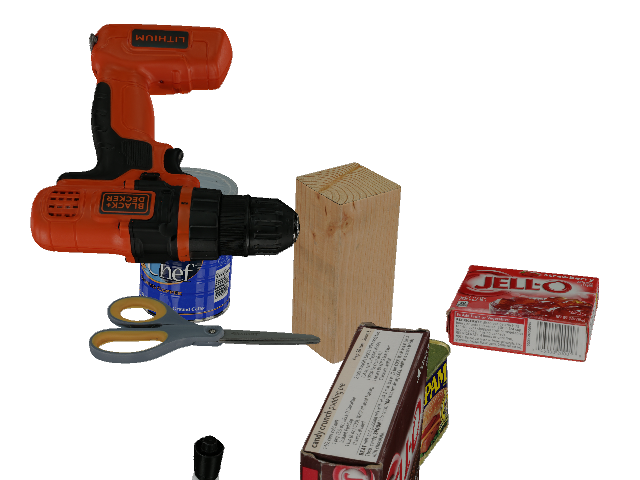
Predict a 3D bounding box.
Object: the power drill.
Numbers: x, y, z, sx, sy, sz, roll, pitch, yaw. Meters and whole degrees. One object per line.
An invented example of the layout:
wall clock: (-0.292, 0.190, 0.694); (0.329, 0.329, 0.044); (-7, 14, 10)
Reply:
power drill: (-0.105, -0.070, 0.771); (0.184, 0.187, 0.057); (3, -33, -3)

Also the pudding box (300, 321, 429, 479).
pudding box: (0.021, 0.102, 0.479); (0.039, 0.090, 0.113); (8, 27, 11)

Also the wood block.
wood block: (0.027, 0.026, 1.250); (0.090, 0.206, 0.090); (-16, 32, -32)

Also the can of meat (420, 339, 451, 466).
can of meat: (0.080, 0.148, 0.974); (0.058, 0.084, 0.101); (8, 25, 27)

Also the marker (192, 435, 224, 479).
marker: (-0.077, 0.175, 0.693); (0.020, 0.121, 0.020); (7, 31, -4)

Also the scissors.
scissors: (-0.109, 0.076, 0.969); (0.201, 0.016, 0.096); (-6, 34, -13)

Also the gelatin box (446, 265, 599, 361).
gelatin box: (0.133, 0.045, 0.697); (0.089, 0.030, 0.073); (6, 23, 18)

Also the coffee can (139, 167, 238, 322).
coffee can: (-0.145, 0.004, 1.162); (0.103, 0.140, 0.103); (5, 26, -3)
